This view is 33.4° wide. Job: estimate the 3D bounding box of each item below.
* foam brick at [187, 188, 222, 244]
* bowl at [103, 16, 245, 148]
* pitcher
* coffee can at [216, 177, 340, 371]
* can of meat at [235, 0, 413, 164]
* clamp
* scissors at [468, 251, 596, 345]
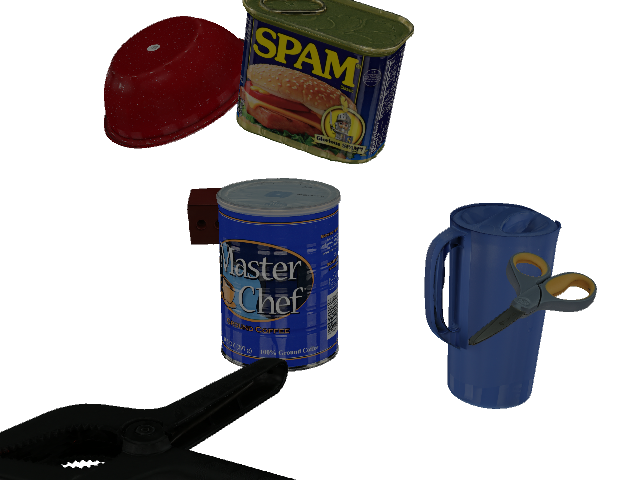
[{"bbox_3d":[-0.119,-0.030,1.286,0.078,0.053,0.051,-2,27,1],"label":"foam brick"},{"bbox_3d":[-0.140,-0.157,0.981,0.162,0.162,0.055,0,-44,31],"label":"bowl"},{"bbox_3d":[0.210,0.083,1.326,0.149,0.243,0.144,7,20,15],"label":"pitcher"},{"bbox_3d":[-0.035,0.027,0.903,0.103,0.140,0.103,0,17,0],"label":"coffee can"},{"bbox_3d":[-0.001,-0.103,0.662,0.102,0.084,0.057,21,37,16],"label":"can of meat"},{"bbox_3d":[-0.093,0.114,0.592,0.209,0.036,0.164,-1,22,-10],"label":"clamp"},{"bbox_3d":[0.176,0.049,0.983,0.201,0.016,0.096,-10,38,-39],"label":"scissors"}]
